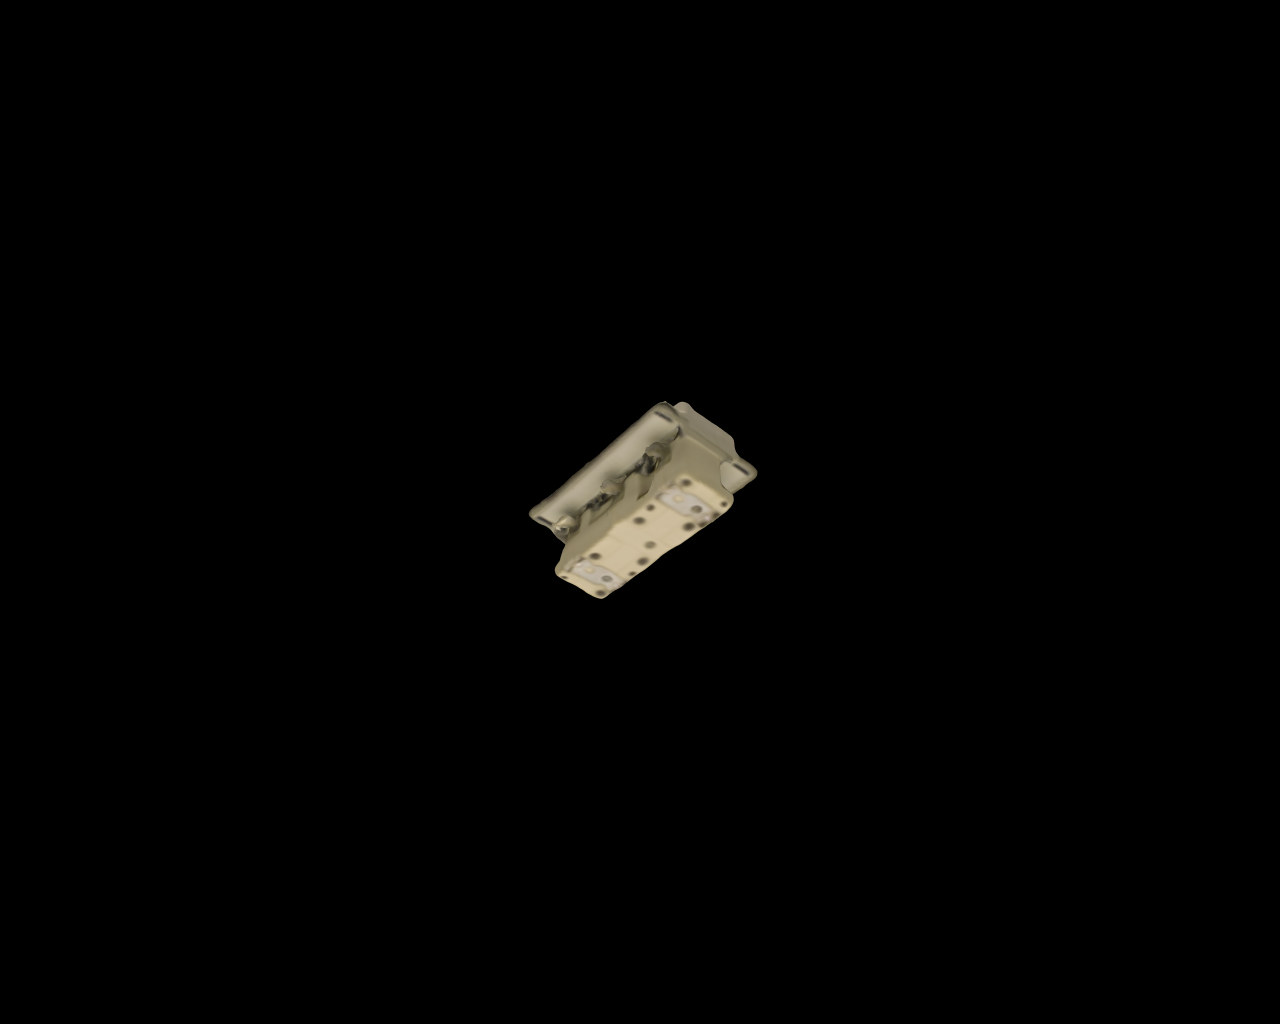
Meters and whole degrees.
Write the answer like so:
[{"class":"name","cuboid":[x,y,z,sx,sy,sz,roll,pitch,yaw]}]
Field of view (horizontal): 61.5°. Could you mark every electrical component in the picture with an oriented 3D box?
[{"class":"electrical component","cuboid":[0.001,-0.003,0.650,0.078,0.063,0.121,33,-54,-29]}]
